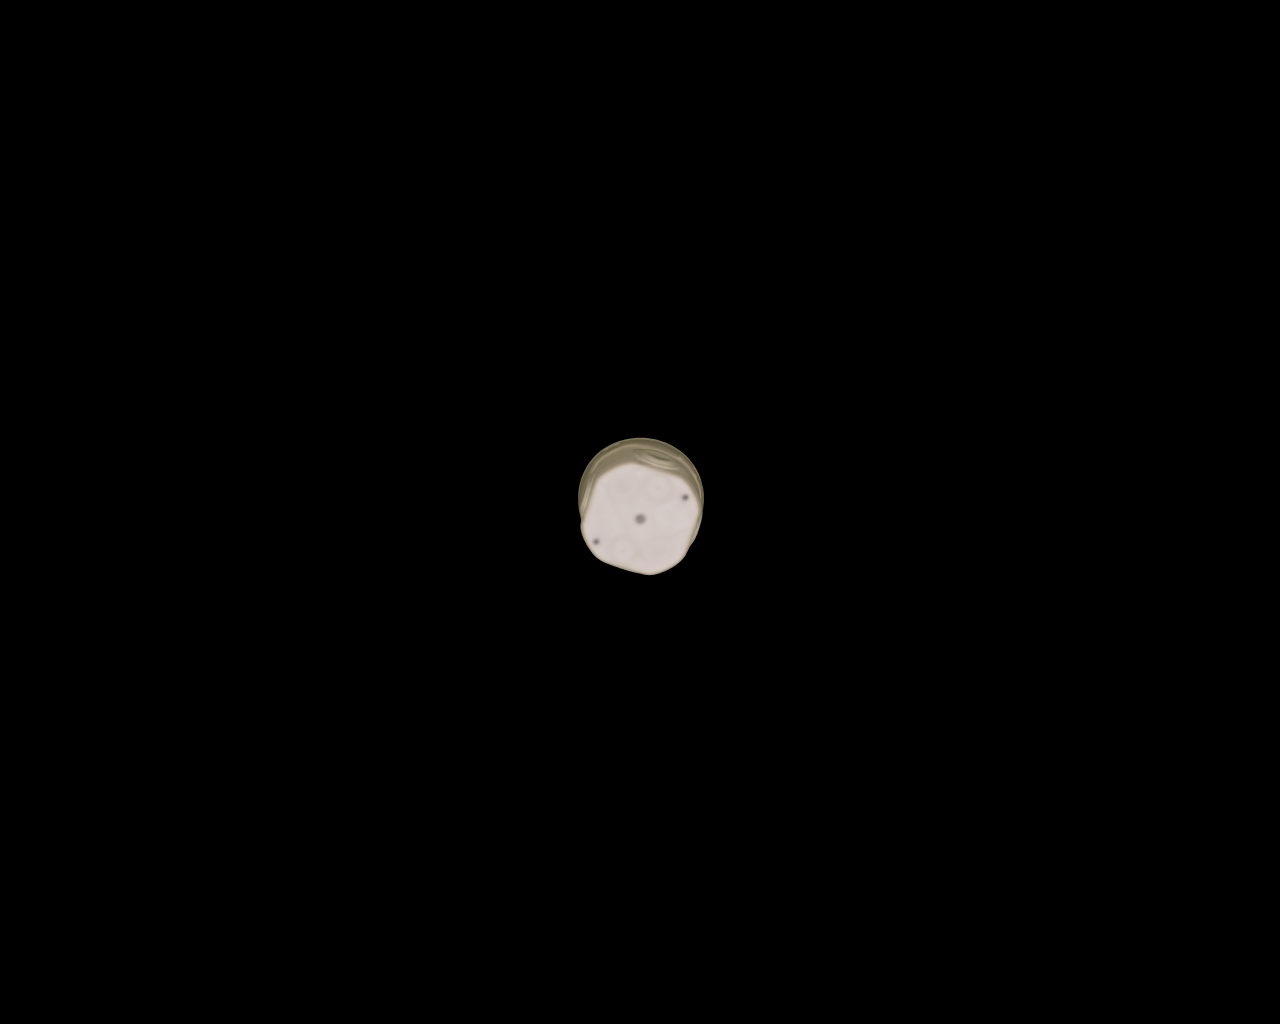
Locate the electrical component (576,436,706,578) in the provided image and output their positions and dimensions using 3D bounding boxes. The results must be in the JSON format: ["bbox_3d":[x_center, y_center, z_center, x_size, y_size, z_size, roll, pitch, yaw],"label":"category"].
[{"bbox_3d":[0.001,-0.003,0.650,0.080,0.080,0.051,0,16,0],"label":"electrical component"}]
